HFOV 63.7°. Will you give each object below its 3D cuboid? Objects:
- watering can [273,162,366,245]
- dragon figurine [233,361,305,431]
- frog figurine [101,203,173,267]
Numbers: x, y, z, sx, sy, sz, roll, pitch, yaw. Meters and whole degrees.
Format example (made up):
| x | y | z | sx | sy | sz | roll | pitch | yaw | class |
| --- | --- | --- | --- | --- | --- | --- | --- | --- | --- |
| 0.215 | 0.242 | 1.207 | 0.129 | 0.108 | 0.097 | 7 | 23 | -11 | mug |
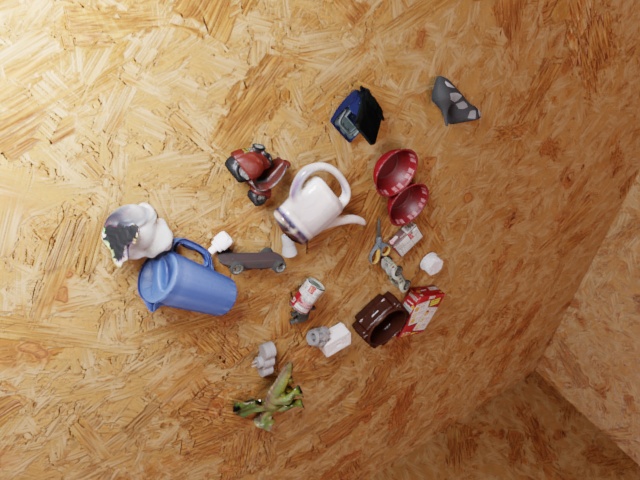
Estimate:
| x | y | z | sx | sy | sz | roll | pitch | yaw | class |
| --- | --- | --- | --- | --- | --- | --- | --- | --- | --- |
| 0.004 | -0.072 | 1.428 | 0.106 | 0.225 | 0.341 | 47 | -2 | 40 | watering can |
| -0.189 | 0.564 | 1.818 | 0.244 | 0.400 | 0.124 | -21 | 48 | -14 | dragon figurine |
| -0.397 | -0.019 | 1.149 | 0.123 | 0.135 | 0.161 | 21 | 18 | 16 | frog figurine |
